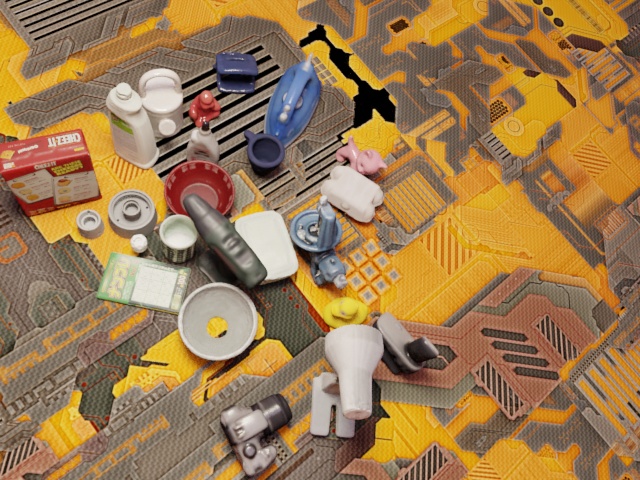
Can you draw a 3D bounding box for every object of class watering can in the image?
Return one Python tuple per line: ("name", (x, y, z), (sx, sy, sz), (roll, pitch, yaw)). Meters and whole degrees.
("watering can", (-0.364, -0.322, 1.326), (0.101, 0.194, 0.173), (-32, 79, -23))

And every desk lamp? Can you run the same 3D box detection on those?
("desk lamp", (0.057, 0.294, 1.178), (0.118, 0.213, 0.203), (7, 67, -11))

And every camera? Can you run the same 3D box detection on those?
("camera", (-0.118, 0.384, 1.162), (0.137, 0.100, 0.143), (-25, 77, -21))

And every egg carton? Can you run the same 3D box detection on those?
("egg carton", (0.080, -0.113, 1.423), (0.150, 0.069, 0.107), (32, 65, 0))

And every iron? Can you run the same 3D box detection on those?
("iron", (-0.071, -0.344, 1.436), (0.118, 0.141, 0.258), (22, 66, -4))

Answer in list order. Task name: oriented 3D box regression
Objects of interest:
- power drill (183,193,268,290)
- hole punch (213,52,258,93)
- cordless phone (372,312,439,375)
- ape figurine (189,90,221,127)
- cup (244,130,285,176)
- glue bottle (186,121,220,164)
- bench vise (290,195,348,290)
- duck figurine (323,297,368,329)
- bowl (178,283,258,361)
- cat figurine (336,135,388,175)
("power drill", (-0.210, 0.022, 1.221), (0.229, 0.208, 0.076), (44, 66, 6))
("hole punch", (-0.216, -0.441, 1.466), (0.109, 0.091, 0.101), (-3, 70, -15))
("cordless phone", (0.191, 0.217, 1.257), (0.094, 0.185, 0.147), (-40, 82, -24))
("ape figurine", (-0.282, -0.332, 1.407), (0.078, 0.092, 0.076), (1, 69, -13))
("cup", (-0.145, -0.206, 1.390), (0.117, 0.095, 0.092), (44, 66, 6))
("glue bottle", (-0.268, -0.227, 1.324), (0.078, 0.173, 0.037), (10, 67, -10))
("bench vise", (0.020, -0.002, 1.282), (0.122, 0.219, 0.207), (-40, 82, -24))
("duck figurine", (0.064, 0.160, 1.303), (0.105, 0.086, 0.077), (-2, 70, -14))
("bowl", (-0.220, 0.182, 1.230), (0.167, 0.074, 0.167), (5, 68, -12))
("cat figurine", (0.107, -0.208, 1.440), (0.067, 0.117, 0.127), (-33, 80, -23))
